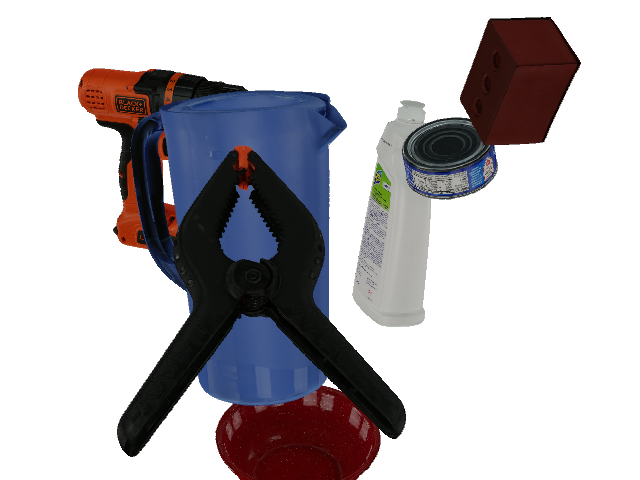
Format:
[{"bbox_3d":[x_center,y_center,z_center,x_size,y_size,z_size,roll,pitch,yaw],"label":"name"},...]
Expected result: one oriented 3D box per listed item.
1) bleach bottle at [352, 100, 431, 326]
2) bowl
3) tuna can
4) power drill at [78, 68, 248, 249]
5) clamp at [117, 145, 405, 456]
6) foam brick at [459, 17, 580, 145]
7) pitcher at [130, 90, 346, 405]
[{"bbox_3d":[0.092,-0.034,1.232,0.068,0.251,0.103,-2,22,-24],"label":"bleach bottle"},{"bbox_3d":[-0.022,0.211,1.055,0.162,0.055,0.162,1,30,0],"label":"bowl"},{"bbox_3d":[0.119,-0.077,0.983,0.086,0.034,0.086,-10,38,7],"label":"tuna can"},{"bbox_3d":[-0.145,-0.079,1.062,0.185,0.188,0.057,10,30,20],"label":"power drill"},{"bbox_3d":[-0.031,0.035,0.654,0.164,0.210,0.036,4,-32,-4],"label":"clamp"},{"bbox_3d":[0.140,-0.113,0.760,0.051,0.053,0.078,-7,-39,-18],"label":"foam brick"},{"bbox_3d":[-0.062,0.002,0.859,0.144,0.243,0.149,-8,15,-20],"label":"pitcher"}]
